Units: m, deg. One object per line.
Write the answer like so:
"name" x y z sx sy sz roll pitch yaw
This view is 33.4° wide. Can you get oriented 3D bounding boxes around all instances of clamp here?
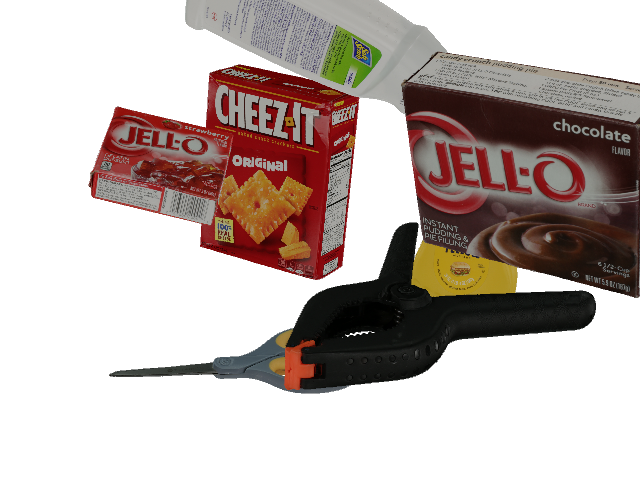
"clamp" 0.051 0.042 0.691 0.209 0.036 0.165 -17 30 -34

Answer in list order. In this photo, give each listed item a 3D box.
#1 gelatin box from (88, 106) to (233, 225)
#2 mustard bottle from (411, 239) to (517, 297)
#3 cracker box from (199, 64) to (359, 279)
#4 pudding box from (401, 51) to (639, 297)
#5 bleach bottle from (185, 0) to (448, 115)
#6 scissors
"gelatin box" -0.112 -0.054 0.756 0.089 0.073 0.030 14 -46 -6
"mustard bottle" 0.139 -0.032 0.968 0.096 0.192 0.058 11 20 18
"cracker box" -0.051 -0.077 1.216 0.164 0.214 0.072 16 25 25
"pudding box" 0.096 -0.031 0.478 0.114 0.090 0.039 14 44 31
"bleach bottle" 0.010 -0.167 0.885 0.251 0.068 0.103 31 -35 8
"scissors" -0.070 0.099 0.917 0.202 0.016 0.096 4 27 8
